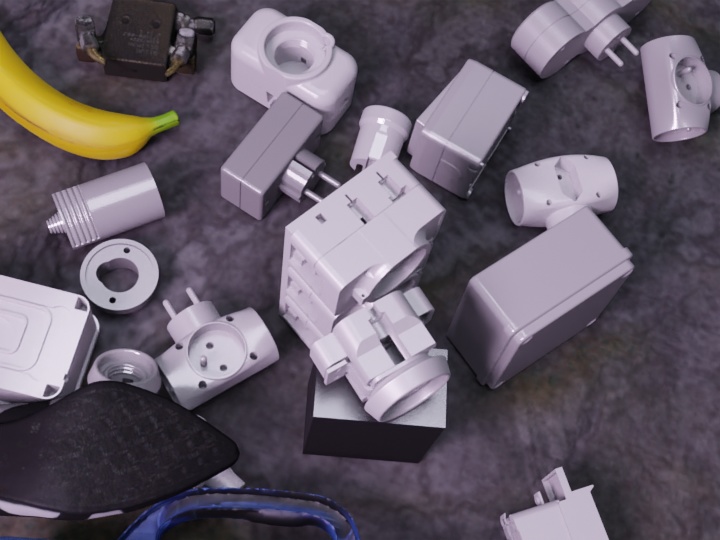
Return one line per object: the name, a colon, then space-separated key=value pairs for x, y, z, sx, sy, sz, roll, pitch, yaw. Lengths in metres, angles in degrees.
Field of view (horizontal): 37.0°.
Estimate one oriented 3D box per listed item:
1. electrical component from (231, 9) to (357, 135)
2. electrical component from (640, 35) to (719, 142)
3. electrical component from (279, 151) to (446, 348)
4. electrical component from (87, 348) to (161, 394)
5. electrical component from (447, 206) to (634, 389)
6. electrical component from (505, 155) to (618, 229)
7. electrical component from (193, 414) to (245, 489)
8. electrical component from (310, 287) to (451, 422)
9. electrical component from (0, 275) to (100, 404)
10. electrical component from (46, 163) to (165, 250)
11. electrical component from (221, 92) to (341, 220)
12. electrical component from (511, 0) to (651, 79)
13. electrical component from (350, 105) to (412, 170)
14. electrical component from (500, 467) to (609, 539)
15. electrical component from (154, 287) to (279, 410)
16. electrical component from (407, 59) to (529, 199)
electrical component: x=-0.052 y=-0.158 z=0.842 sx=0.095 sy=0.059 sz=0.053 roll=32 pitch=68 yaw=7
electrical component: x=0.271 y=-0.147 z=0.882 sx=0.079 sy=0.044 sz=0.077 roll=-1 pitch=81 yaw=-28
electrical component: x=0.000 y=0.000 z=0.733 sx=0.089 sy=0.150 sz=0.061 roll=-37 pitch=75 yaw=-19
electrical component: x=-0.160 y=0.087 z=0.724 sx=0.066 sy=0.055 sz=0.048 roll=11 pitch=29 yaw=-3
electrical component: x=0.125 y=0.021 z=0.763 sx=0.109 sy=0.108 sz=0.056 roll=-31 pitch=72 yaw=-18
electrical component: x=0.160 y=-0.045 z=0.829 sx=0.077 sy=0.043 sz=0.079 roll=-9 pitch=69 yaw=-10
electrical component: x=-0.106 y=0.130 z=0.725 sx=0.062 sy=0.043 sz=0.043 roll=41 pitch=69 yaw=9
electrical component: x=0.018 y=0.054 z=0.649 sx=0.078 sy=0.058 sz=0.057 roll=-28 pitch=71 yaw=-17
electrical component: x=-0.244 y=0.050 z=0.734 sx=0.113 sy=0.057 sz=0.078 roll=14 pitch=67 yaw=-1
electrical component: x=-0.189 y=-0.045 z=0.787 sx=0.081 sy=0.043 sz=0.043 roll=-22 pitch=72 yaw=-15
electrical component: x=-0.051 y=-0.076 z=0.815 sx=0.076 sy=0.047 sz=0.083 roll=33 pitch=68 yaw=7
electrical component: x=0.199 y=-0.200 z=0.893 sx=0.138 sy=0.052 sz=0.073 roll=-36 pitch=76 yaw=-20
electrical component: x=0.015 y=-0.099 z=0.837 sx=0.040 sy=0.040 sz=0.046 roll=18 pitch=73 yaw=1
electrical component: x=0.134 y=0.181 z=0.734 sx=0.064 sy=0.042 sz=0.081 roll=-15 pitch=70 yaw=-11
electrical component: x=-0.110 y=0.048 z=0.758 sx=0.077 sy=0.044 sz=0.079 roll=-29 pitch=74 yaw=-17
electrical component: x=0.084 y=-0.116 z=0.840 sx=0.061 sy=0.061 sz=0.096 roll=31 pitch=67 yaw=6
